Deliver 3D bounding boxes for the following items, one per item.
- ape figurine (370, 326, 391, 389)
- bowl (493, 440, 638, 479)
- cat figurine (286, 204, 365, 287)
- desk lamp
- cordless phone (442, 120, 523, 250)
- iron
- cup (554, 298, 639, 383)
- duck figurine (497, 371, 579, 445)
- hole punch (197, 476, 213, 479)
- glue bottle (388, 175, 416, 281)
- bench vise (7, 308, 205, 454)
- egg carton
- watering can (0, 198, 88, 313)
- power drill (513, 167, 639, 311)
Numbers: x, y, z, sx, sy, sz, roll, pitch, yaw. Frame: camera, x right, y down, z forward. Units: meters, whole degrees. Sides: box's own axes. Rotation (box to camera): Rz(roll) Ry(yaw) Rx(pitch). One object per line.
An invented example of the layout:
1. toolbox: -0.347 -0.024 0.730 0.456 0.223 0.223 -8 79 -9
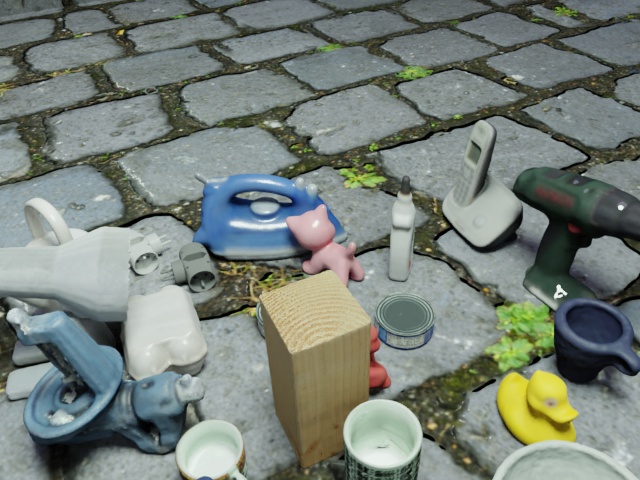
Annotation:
1. ape figurine: 0.056 0.144 0.737 0.076 0.092 0.078 2 39 6
2. bowl: 0.245 0.289 0.560 0.167 0.075 0.167 -1 39 1
3. cat figurine: 0.008 0.003 0.895 0.127 0.118 0.067 29 48 33
4. desk lamp: -0.322 0.088 0.731 0.203 0.214 0.117 -11 39 -10
5. cordless phone: 0.274 -0.091 0.944 0.094 0.185 0.147 -16 41 -16
6. iron: -0.084 -0.054 0.953 0.258 0.141 0.118 -2 39 1
7. cup: 0.345 0.143 0.721 0.092 0.095 0.117 -19 42 -20
8. duck figurine: 0.259 0.189 0.676 0.078 0.086 0.104 -21 42 -21
9. hole punch: -0.116 0.304 0.548 0.101 0.091 0.108 -27 45 -28
10. glue bottle: 0.127 -0.023 0.877 0.037 0.173 0.078 5 39 10
11. bench vise: -0.244 0.148 0.646 0.207 0.220 0.121 -13 40 -13
12. egg carton: -0.218 0.128 0.789 0.107 0.069 0.150 -16 41 -17
13. watering can: -0.376 0.031 0.820 0.100 0.194 0.173 10 40 16
14. power drill: 0.362 0.002 0.805 0.076 0.209 0.228 -22 42 -22
